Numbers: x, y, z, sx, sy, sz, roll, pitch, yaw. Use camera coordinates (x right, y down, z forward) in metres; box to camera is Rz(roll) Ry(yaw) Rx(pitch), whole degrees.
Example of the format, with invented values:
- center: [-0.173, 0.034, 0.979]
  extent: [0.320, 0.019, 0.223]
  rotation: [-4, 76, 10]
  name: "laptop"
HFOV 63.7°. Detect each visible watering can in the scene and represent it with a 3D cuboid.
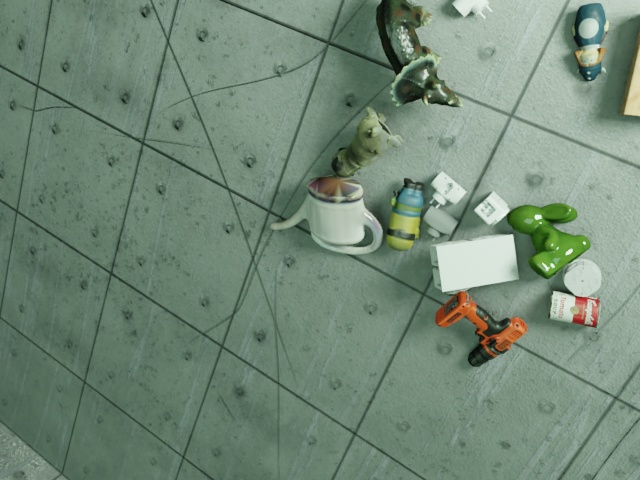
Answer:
- center: [0.004, -0.069, 1.371]
  extent: [0.349, 0.106, 0.219]
  rotation: [13, 128, 23]
  name: "watering can"
